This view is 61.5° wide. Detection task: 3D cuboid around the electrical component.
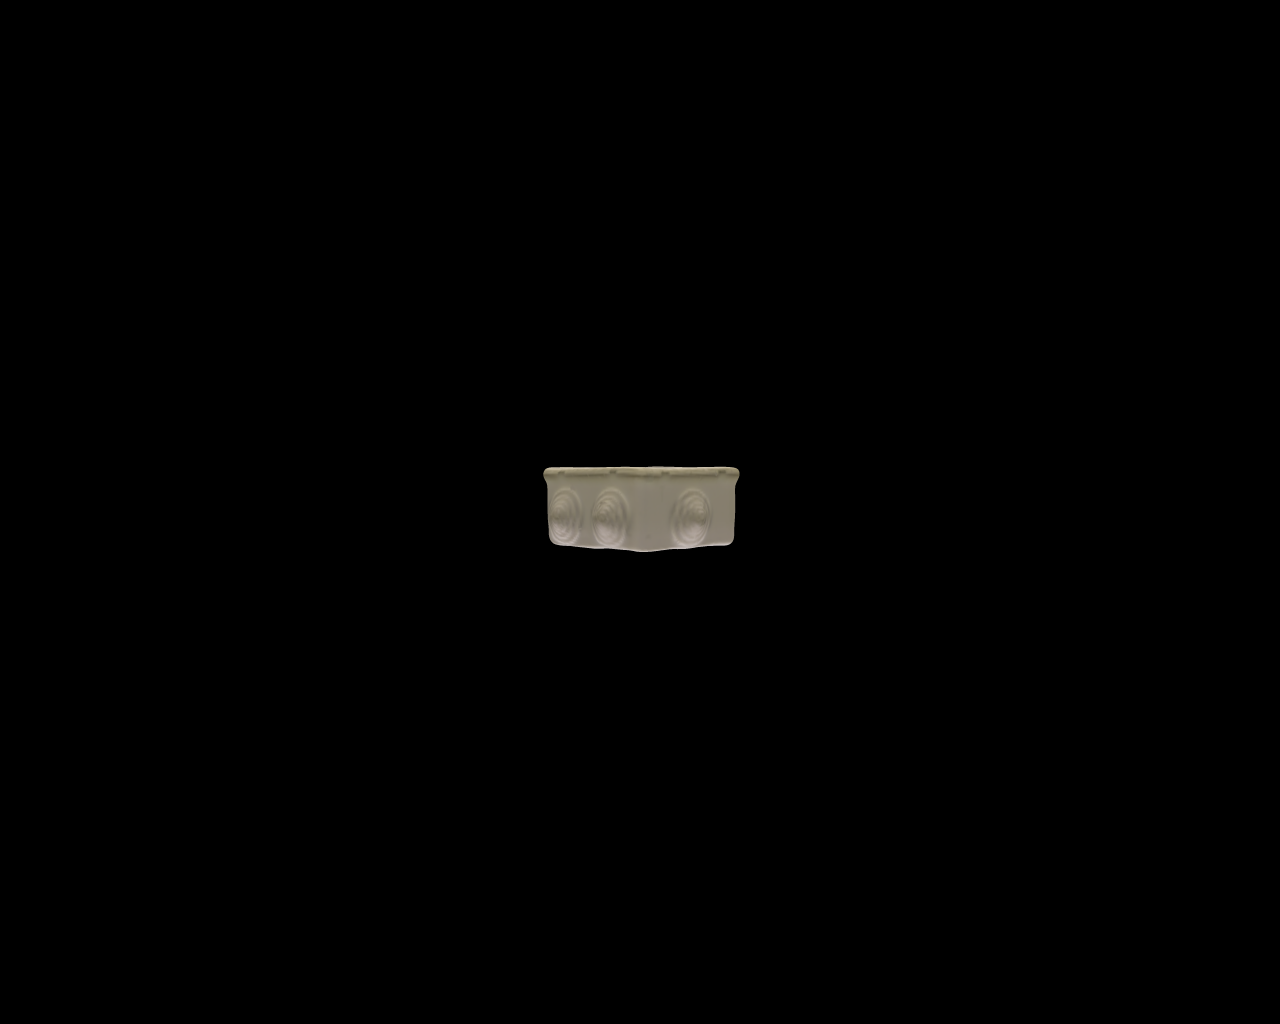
[{"bbox_3d":[0.001,-0.003,0.650,0.100,0.048,0.099,-2,3,-43],"label":"electrical component"}]
